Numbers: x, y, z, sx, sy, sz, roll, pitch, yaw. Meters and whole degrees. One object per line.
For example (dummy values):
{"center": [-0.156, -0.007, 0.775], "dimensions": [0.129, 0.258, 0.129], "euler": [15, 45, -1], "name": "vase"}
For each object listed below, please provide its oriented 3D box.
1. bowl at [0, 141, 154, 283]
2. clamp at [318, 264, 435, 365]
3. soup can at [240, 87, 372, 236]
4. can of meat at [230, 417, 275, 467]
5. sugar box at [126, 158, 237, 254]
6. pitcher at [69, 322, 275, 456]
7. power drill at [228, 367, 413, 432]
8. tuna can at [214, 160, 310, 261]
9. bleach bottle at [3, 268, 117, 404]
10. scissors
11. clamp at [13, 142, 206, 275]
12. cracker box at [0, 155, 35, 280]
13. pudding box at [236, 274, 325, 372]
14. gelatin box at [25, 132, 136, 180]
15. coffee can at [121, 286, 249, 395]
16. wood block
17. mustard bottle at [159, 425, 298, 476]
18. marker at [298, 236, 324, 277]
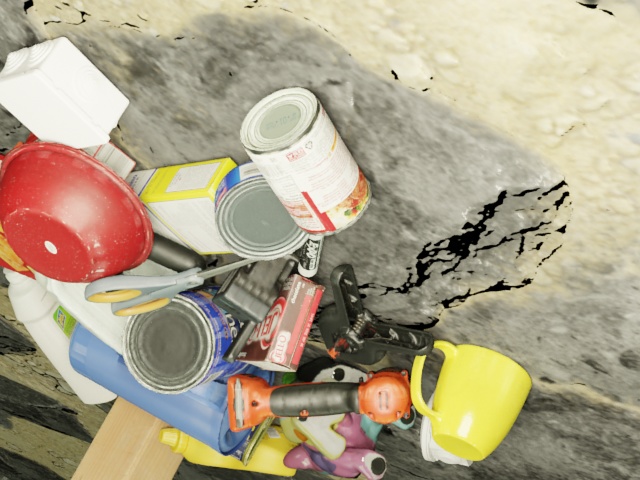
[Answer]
{"center": [-0.238, -0.011, 0.986], "dimensions": [0.162, 0.055, 0.162], "euler": [14, 137, 14], "name": "bowl"}
{"center": [0.035, 0.081, 1.074], "dimensions": [0.120, 0.039, 0.172], "euler": [49, 152, -5], "name": "clamp"}
{"center": [-0.010, -0.060, 0.829], "dimensions": [0.069, 0.068, 0.102], "euler": [7, 147, 36], "name": "soup can"}
{"center": [-0.109, 0.233, 1.409], "dimensions": [0.084, 0.102, 0.057], "euler": [27, 146, 8], "name": "can of meat"}
{"center": [-0.119, -0.028, 1.014], "dimensions": [0.177, 0.048, 0.093], "euler": [1, 143, 49], "name": "sugar box"}
{"center": [-0.190, 0.157, 1.320], "dimensions": [0.243, 0.144, 0.149], "euler": [22, 128, 19], "name": "pitcher"}
{"center": [0.006, 0.161, 1.109], "dimensions": [0.188, 0.057, 0.184], "euler": [-5, 174, 7], "name": "power drill"}
{"center": [-0.048, -0.026, 0.913], "dimensions": [0.086, 0.034, 0.086], "euler": [-4, 126, -5], "name": "tuna can"}
{"center": [-0.345, 0.112, 1.436], "dimensions": [0.068, 0.102, 0.250], "euler": [-12, 133, 17], "name": "bleach bottle"}
{"center": [-0.137, 0.034, 0.985], "dimensions": [0.202, 0.016, 0.096], "euler": [-25, 154, 37], "name": "scissors"}
{"center": [-0.216, -0.016, 1.040], "dimensions": [0.165, 0.036, 0.210], "euler": [-12, 128, 43], "name": "clamp"}
{"center": [-0.373, -0.032, 1.213], "dimensions": [0.214, 0.072, 0.164], "euler": [18, 152, 20], "name": "cracker box"}
{"center": [-0.041, 0.085, 1.073], "dimensions": [0.039, 0.090, 0.114], "euler": [24, 167, -14], "name": "pudding box"}
{"center": [-0.232, -0.085, 1.035], "dimensions": [0.089, 0.030, 0.073], "euler": [40, 153, -22], "name": "gelatin box"}
{"center": [-0.133, 0.103, 1.130], "dimensions": [0.103, 0.103, 0.140], "euler": [20, -174, 15], "name": "coffee can"}
{"center": [-0.242, 0.271, 1.482], "dimensions": [0.091, 0.206, 0.090], "euler": [9, 148, 33], "name": "wood block"}
{"center": [-0.128, 0.280, 1.466], "dimensions": [0.191, 0.058, 0.096], "euler": [13, -166, -25], "name": "mustard bottle"}
{"center": [-0.006, 0.001, 0.988], "dimensions": [0.020, 0.020, 0.121], "euler": [25, 154, 6], "name": "marker"}
